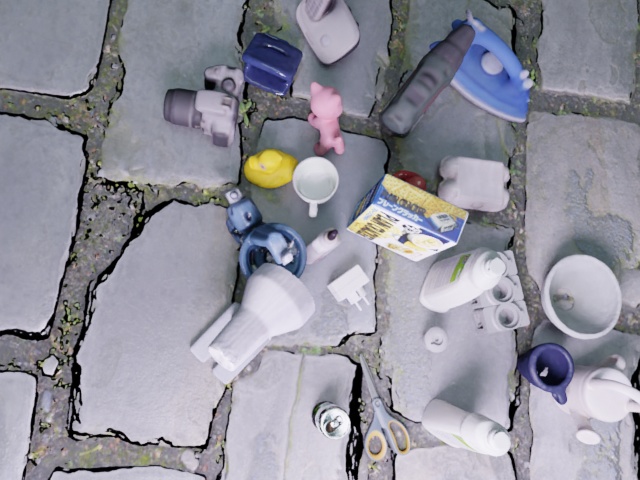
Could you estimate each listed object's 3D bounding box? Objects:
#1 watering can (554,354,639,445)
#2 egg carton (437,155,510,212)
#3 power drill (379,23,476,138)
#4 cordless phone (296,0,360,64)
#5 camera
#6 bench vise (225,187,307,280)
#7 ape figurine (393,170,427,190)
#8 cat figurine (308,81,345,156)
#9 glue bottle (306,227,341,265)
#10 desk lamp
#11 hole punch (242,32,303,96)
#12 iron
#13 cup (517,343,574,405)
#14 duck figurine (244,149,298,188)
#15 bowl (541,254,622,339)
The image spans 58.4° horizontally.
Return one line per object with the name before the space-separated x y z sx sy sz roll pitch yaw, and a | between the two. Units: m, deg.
watering can | 0.524 0.293 1.060 0.101 0.194 0.173 13 78 -7
egg carton | 0.310 -0.113 1.159 0.150 0.069 0.107 5 79 -9
power drill | 0.191 -0.286 1.097 0.075 0.208 0.230 37 76 -1
cordless phone | 0.026 -0.445 1.109 0.094 0.185 0.147 -31 86 -13
camera | -0.219 -0.263 1.079 0.137 0.100 0.143 8 79 -8
bench vise | -0.107 0.003 0.990 0.207 0.219 0.121 40 76 -1
ape figurine | 0.179 -0.104 1.123 0.076 0.092 0.078 -6 81 -10
cat figurine | 0.017 -0.239 1.106 0.067 0.117 0.128 -13 82 -11
glue bottle | 0.009 0.004 1.034 0.078 0.173 0.037 -37 87 -13
desk lamp | -0.117 0.147 0.966 0.118 0.213 0.203 44 76 0
hole punch | -0.095 -0.355 1.121 0.109 0.091 0.101 22 77 -5
iron | 0.357 -0.356 1.173 0.258 0.141 0.119 42 76 0
cup | 0.428 0.256 1.101 0.092 0.095 0.118 -19 84 -12
duck figurine | -0.090 -0.145 1.087 0.104 0.086 0.077 -4 81 -10
bowl | 0.510 0.115 1.150 0.167 0.074 0.167 2 80 -9
